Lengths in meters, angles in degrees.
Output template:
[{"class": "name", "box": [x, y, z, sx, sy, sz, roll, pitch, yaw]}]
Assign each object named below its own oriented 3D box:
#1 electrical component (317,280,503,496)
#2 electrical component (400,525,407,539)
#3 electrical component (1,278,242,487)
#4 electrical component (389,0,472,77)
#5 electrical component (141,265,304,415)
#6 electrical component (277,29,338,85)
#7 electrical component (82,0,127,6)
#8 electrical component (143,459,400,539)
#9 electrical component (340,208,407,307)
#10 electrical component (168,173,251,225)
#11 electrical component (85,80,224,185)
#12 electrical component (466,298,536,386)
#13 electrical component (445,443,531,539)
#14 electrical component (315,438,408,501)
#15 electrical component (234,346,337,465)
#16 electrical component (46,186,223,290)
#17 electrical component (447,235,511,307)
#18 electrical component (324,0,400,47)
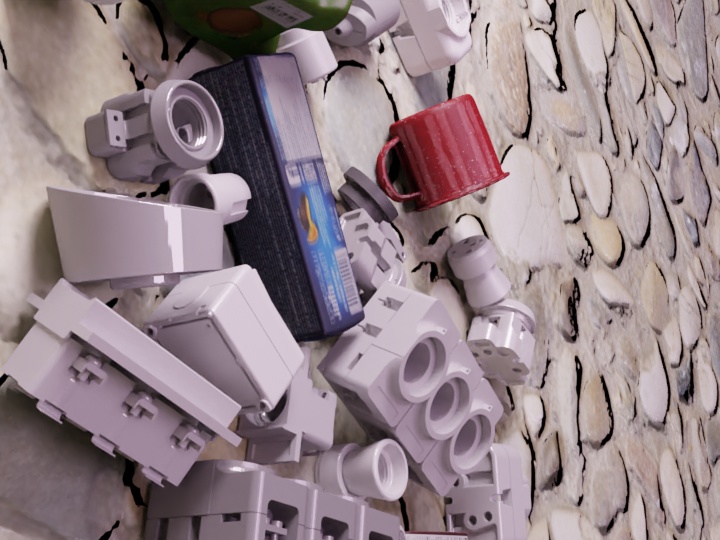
[{"class": "electrical component", "box": [0.046, 0.094, 0.824, 0.089, 0.062, 0.150, -51, 134, -20]}, {"class": "electrical component", "box": [-0.002, 0.204, 0.760, 0.044, 0.065, 0.044, -7, 90, -75]}, {"class": "electrical component", "box": [-0.134, 0.067, 0.605, 0.063, 0.079, 0.121, -55, 130, -12]}, {"class": "electrical component", "box": [0.063, -0.236, 1.007, 0.095, 0.059, 0.053, 64, 36, -19]}, {"class": "electrical component", "box": [-0.082, 0.050, 0.696, 0.096, 0.062, 0.061, 61, 37, -23]}, {"class": "electrical component", "box": [-0.048, -0.180, 0.841, 0.040, 0.040, 0.078, -49, 119, -51]}, {"class": "electrical component", "box": [-0.153, -0.211, 0.640, 0.060, 0.108, 0.108, 21, 62, -58]}, {"class": "electrical component", "box": [-0.052, 0.167, 0.677, 0.150, 0.089, 0.061, 32, 54, -47]}, {"class": "electrical component", "box": [0.000, 0.000, 0.839, 0.057, 0.058, 0.078, 49, 43, -31]}, {"class": "electrical component", "box": [-0.100, -0.046, 0.723, 0.046, 0.040, 0.040, -21, 97, -62]}, {"class": "electrical component", "box": [-0.125, -0.088, 0.682, 0.078, 0.057, 0.058, 2, 78, -56]}, {"class": "electrical component", "box": [0.135, 0.064, 1.016, 0.078, 0.058, 0.057, 48, 46, -36]}, {"class": "electrical component", "box": [0.112, 0.200, 0.940, 0.059, 0.054, 0.095, 17, 66, -53]}, {"class": "electrical component", "box": [0.001, 0.149, 0.792, 0.045, 0.055, 0.045, 24, 60, -51]}, {"class": "electrical component", "box": [-0.049, 0.098, 0.747, 0.064, 0.042, 0.081, 36, 52, -48]}, {"class": "electrical component", "box": [-0.128, -0.022, 0.623, 0.099, 0.099, 0.064, -4, 89, -56]}, {"class": "electrical component", "box": [0.112, 0.001, 1.014, 0.055, 0.045, 0.045, 62, 36, -22]}, {"class": "electrical component", "box": [-0.001, -0.214, 0.918, 0.081, 0.043, 0.043, -46, 118, -52]}]
